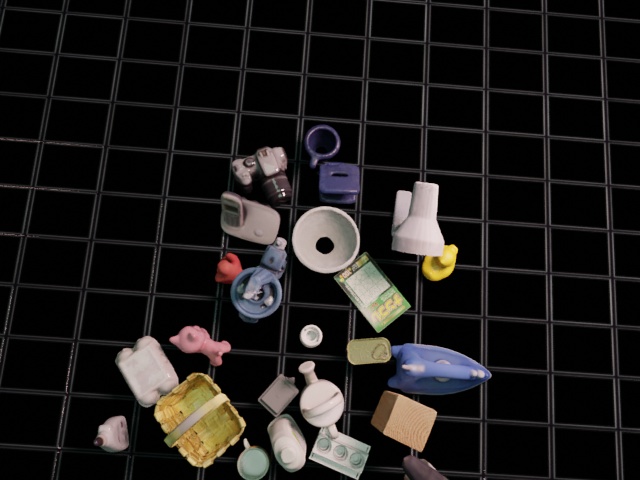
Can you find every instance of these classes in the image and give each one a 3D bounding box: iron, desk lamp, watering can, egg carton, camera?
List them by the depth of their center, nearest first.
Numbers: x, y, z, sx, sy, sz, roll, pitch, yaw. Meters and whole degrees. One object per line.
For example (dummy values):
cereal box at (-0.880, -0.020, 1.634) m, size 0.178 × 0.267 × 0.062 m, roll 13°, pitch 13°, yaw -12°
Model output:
watering can at (-0.001, 0.363, 1.289) m, size 0.173 × 0.194 × 0.101 m, roll 44°, pitch 80°, yaw 7°
iron at (0.294, 0.307, 1.341) m, size 0.258 × 0.141 × 0.119 m, roll 4°, pitch 78°, yaw -2°
egg carton at (-0.404, 0.308, 1.346) m, size 0.107 × 0.069 × 0.150 m, roll -34°, pitch 81°, yaw -9°
desk lamp at (0.232, -0.045, 1.376) m, size 0.118 × 0.213 × 0.203 m, roll 7°, pitch 78°, yaw -1°
camera at (-0.136, -0.155, 1.440) m, size 0.143 × 0.101 × 0.137 m, roll -22°, pitch 80°, yaw -7°

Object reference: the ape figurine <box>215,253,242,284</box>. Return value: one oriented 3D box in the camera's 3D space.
ape figurine at (-0.226, 0.071, 1.393) m, size 0.078 × 0.092 × 0.076 m, roll -43°, pitch 83°, yaw -10°

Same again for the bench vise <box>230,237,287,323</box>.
bench vise at (-0.145, 0.085, 1.329) m, size 0.121 × 0.220 × 0.207 m, roll 7°, pitch 78°, yaw -1°

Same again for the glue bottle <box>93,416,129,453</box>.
glue bottle at (-0.466, 0.435, 1.264) m, size 0.037 × 0.173 × 0.078 m, roll -10°, pitch 79°, yaw -4°

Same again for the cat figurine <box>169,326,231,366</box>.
cat figurine at (-0.280, 0.244, 1.341) m, size 0.127 × 0.118 × 0.067 m, roll 26°, pitch 78°, yaw 3°

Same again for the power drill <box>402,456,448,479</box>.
power drill at (0.250, 0.549, 1.254) m, size 0.229 × 0.208 × 0.076 m, roll 43°, pitch 80°, yaw 7°

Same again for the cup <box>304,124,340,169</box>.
cup at (0.000, -0.224, 1.464) m, size 0.091 × 0.095 × 0.118 m, roll 21°, pitch 78°, yaw 2°

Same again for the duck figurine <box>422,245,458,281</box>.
duck figurine at (0.303, 0.053, 1.424) m, size 0.077 × 0.086 × 0.105 m, roll 43°, pitch 80°, yaw 7°

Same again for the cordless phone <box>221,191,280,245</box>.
cordless phone at (-0.170, -0.060, 1.376) m, size 0.147 × 0.185 × 0.094 m, roll 14°, pitch 78°, yaw 1°

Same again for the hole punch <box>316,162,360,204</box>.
hole punch at (0.045, -0.151, 1.453) m, size 0.108 × 0.091 × 0.101 m, roll 2°, pitch 78°, yaw -2°

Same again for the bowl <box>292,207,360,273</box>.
bowl at (0.013, 0.005, 1.427) m, size 0.167 × 0.075 × 0.167 m, roll 1°, pitch 78°, yaw -2°
